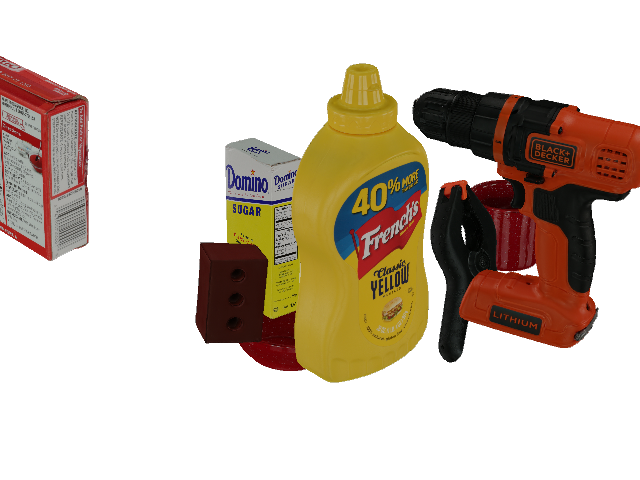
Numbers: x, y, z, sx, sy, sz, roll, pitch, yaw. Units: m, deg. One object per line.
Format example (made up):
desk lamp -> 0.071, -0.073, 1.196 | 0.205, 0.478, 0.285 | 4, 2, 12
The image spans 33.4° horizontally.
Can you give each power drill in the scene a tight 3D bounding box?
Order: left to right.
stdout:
power drill -> 0.152, -0.020, 0.818 | 0.185, 0.188, 0.057 | 17, 34, 26

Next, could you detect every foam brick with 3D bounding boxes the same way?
foam brick -> -0.079, 0.045, 0.943 | 0.053, 0.078, 0.051 | 0, 15, -17

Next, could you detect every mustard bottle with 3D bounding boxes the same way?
mustard bottle -> 0.026, -0.014, 0.650 | 0.096, 0.192, 0.058 | -23, 34, -35

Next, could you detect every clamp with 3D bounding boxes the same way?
clamp -> 0.139, 0.031, 1.027 | 0.039, 0.171, 0.120 | -14, 9, 44

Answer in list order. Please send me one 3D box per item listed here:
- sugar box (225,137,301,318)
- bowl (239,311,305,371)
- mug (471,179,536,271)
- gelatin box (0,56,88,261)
sugar box -> -0.063, -0.014, 1.153 | 0.048, 0.176, 0.093 | -18, 28, -33
bowl -> -0.042, 0.118, 1.344 | 0.162, 0.055, 0.162 | 5, 23, -2
mug -> 0.225, -0.020, 1.252 | 0.093, 0.081, 0.117 | 21, 33, 38
gelatin box -> -0.155, -0.044, 0.557 | 0.073, 0.089, 0.030 | 26, 36, 29
